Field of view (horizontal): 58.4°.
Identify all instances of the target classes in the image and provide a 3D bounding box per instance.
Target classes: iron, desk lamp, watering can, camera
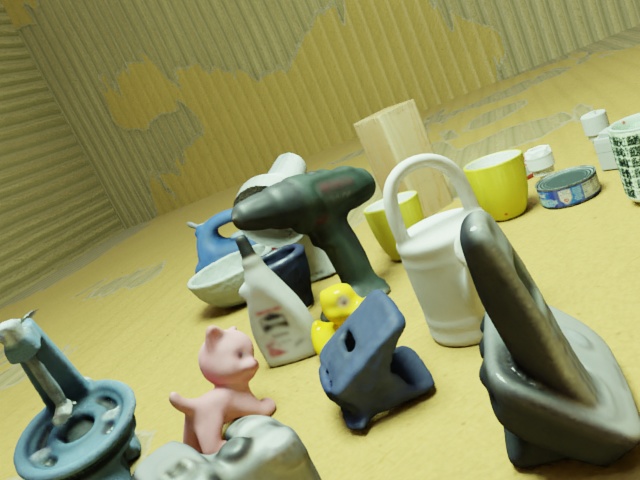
[{"bbox_3d":[-0.166,-0.013,1.259,0.258,0.141,0.119,-20,15,16],"label":"iron"},{"bbox_3d":[-0.040,-0.034,0.978,0.117,0.214,0.203,-18,15,24],"label":"desk lamp"},{"bbox_3d":[0.134,0.004,0.590,0.101,0.194,0.172,-31,16,-25],"label":"watering can"},{"bbox_3d":[-0.093,0.196,0.452,0.143,0.101,0.136,-33,17,-32],"label":"camera"}]

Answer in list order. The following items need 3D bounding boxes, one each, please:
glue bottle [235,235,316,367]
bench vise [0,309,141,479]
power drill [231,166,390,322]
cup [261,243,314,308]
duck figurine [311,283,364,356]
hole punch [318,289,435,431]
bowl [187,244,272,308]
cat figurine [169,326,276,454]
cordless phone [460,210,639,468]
[{"bbox_3d":[-0.064,0.072,0.709,0.078,0.173,0.037,-21,15,14],"label":"glue bottle"},{"bbox_3d":[-0.268,0.171,0.586,0.122,0.220,0.206,-34,17,-34],"label":"bench vise"},{"bbox_3d":[0.007,0.003,0.773,0.075,0.208,0.230,-8,21,48],"label":"power drill"},{"bbox_3d":[-0.058,0.066,0.885,0.092,0.095,0.117,-34,17,-35],"label":"cup"},{"bbox_3d":[0.027,0.092,0.666,0.104,0.086,0.078,-13,18,38],"label":"duck figurine"},{"bbox_3d":[0.044,0.112,0.556,0.101,0.091,0.108,-25,14,-3],"label":"hole punch"},{"bbox_3d":[-0.151,0.075,1.047,0.167,0.075,0.167,-23,14,6],"label":"bowl"},{"bbox_3d":[-0.108,0.150,0.611,0.067,0.118,0.128,-12,19,41],"label":"cat figurine"},{"bbox_3d":[0.150,0.051,0.409,0.094,0.185,0.148,-19,15,18],"label":"cordless phone"}]
